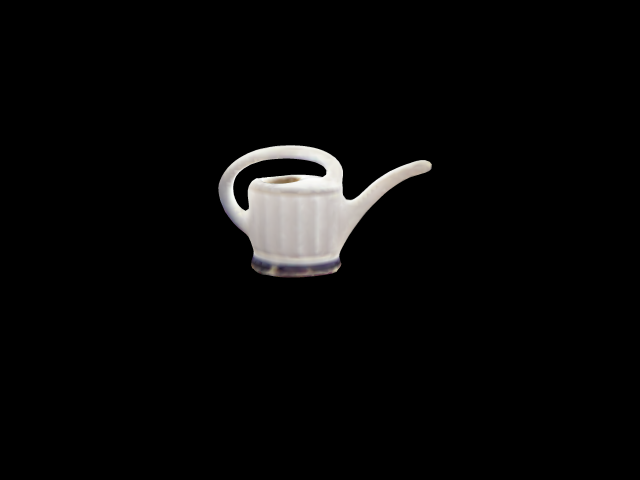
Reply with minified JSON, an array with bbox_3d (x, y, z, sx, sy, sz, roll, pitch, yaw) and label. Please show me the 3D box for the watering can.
[{"bbox_3d":[0.003,-0.043,0.850,0.347,0.221,0.105,3,19,7],"label":"watering can"}]
